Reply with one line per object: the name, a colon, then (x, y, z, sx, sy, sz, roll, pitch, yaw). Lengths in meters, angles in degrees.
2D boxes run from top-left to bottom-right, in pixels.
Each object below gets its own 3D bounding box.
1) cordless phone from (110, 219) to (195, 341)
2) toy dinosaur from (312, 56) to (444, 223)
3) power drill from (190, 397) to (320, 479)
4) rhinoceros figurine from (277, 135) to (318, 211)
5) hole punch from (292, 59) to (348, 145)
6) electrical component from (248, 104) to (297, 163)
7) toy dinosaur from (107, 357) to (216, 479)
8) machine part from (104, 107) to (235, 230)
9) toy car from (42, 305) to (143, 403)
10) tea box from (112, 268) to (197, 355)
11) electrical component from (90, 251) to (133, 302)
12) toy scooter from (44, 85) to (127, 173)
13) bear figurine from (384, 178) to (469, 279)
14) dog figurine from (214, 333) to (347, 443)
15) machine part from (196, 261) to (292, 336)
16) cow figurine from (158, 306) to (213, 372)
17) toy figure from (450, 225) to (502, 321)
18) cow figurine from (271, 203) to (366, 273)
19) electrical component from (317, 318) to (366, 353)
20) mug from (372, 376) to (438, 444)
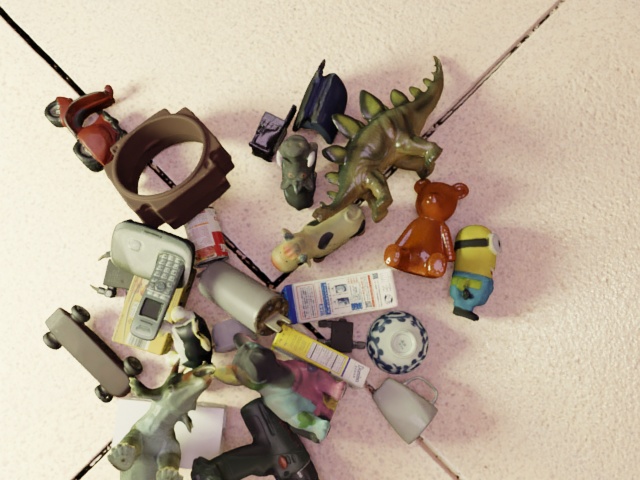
cordless phone: (-0.305, 0.069, 0.923, 0.147, 0.088, 0.184, 19, 76, 1)
toy dinosaur: (0.130, -0.190, 1.006, 0.199, 0.105, 0.471, 42, 63, 9)
power drill: (-0.100, 0.396, 0.910, 0.207, 0.086, 0.232, -17, 73, -42)
rhinoceros figurine: (-0.044, -0.125, 0.984, 0.073, 0.190, 0.112, 6, 63, 2)
hole punch: (0.007, -0.257, 1.043, 0.092, 0.116, 0.142, 23, 82, -6)
electrical component: (-0.091, -0.217, 1.050, 0.048, 0.075, 0.119, 25, 86, 1)
toy dinosaur: (-0.271, 0.379, 0.861, 0.131, 0.192, 0.404, 12, 101, -10)
machine part: (-0.279, -0.135, 0.994, 0.201, 0.087, 0.201, -40, 62, -6)
toy car: (-0.417, 0.206, 0.988, 0.202, 0.053, 0.089, 44, 93, 1)
tea box: (-0.304, 0.118, 0.996, 0.098, 0.068, 0.169, 18, 80, 0)
electrical component: (-0.382, 0.067, 1.013, 0.078, 0.045, 0.102, 15, 81, 2)
toy scooter: (-0.436, -0.228, 1.044, 0.135, 0.075, 0.184, -39, 80, -7)
bear figurine: (0.205, -0.029, 1.004, 0.120, 0.132, 0.195, 15, 87, 20)
dog figurine: (-0.070, 0.250, 0.930, 0.219, 0.191, 0.108, 27, 66, 7)
machine part: (-0.138, 0.100, 0.954, 0.244, 0.079, 0.079, 26, 79, 40)
cow figurine: (-0.220, 0.205, 0.951, 0.098, 0.068, 0.167, 5, 118, 34)
toy figure: (0.288, 0.059, 1.015, 0.089, 0.082, 0.180, 17, 84, -1)
cow figurine: (-0.002, -0.003, 0.994, 0.195, 0.127, 0.085, -32, 80, -8)
electrical component: (0.041, 0.181, 1.019, 0.094, 0.021, 0.063, 6, 81, 0)
mug: (0.155, 0.294, 0.977, 0.107, 0.080, 0.109, 39, 87, 13)
